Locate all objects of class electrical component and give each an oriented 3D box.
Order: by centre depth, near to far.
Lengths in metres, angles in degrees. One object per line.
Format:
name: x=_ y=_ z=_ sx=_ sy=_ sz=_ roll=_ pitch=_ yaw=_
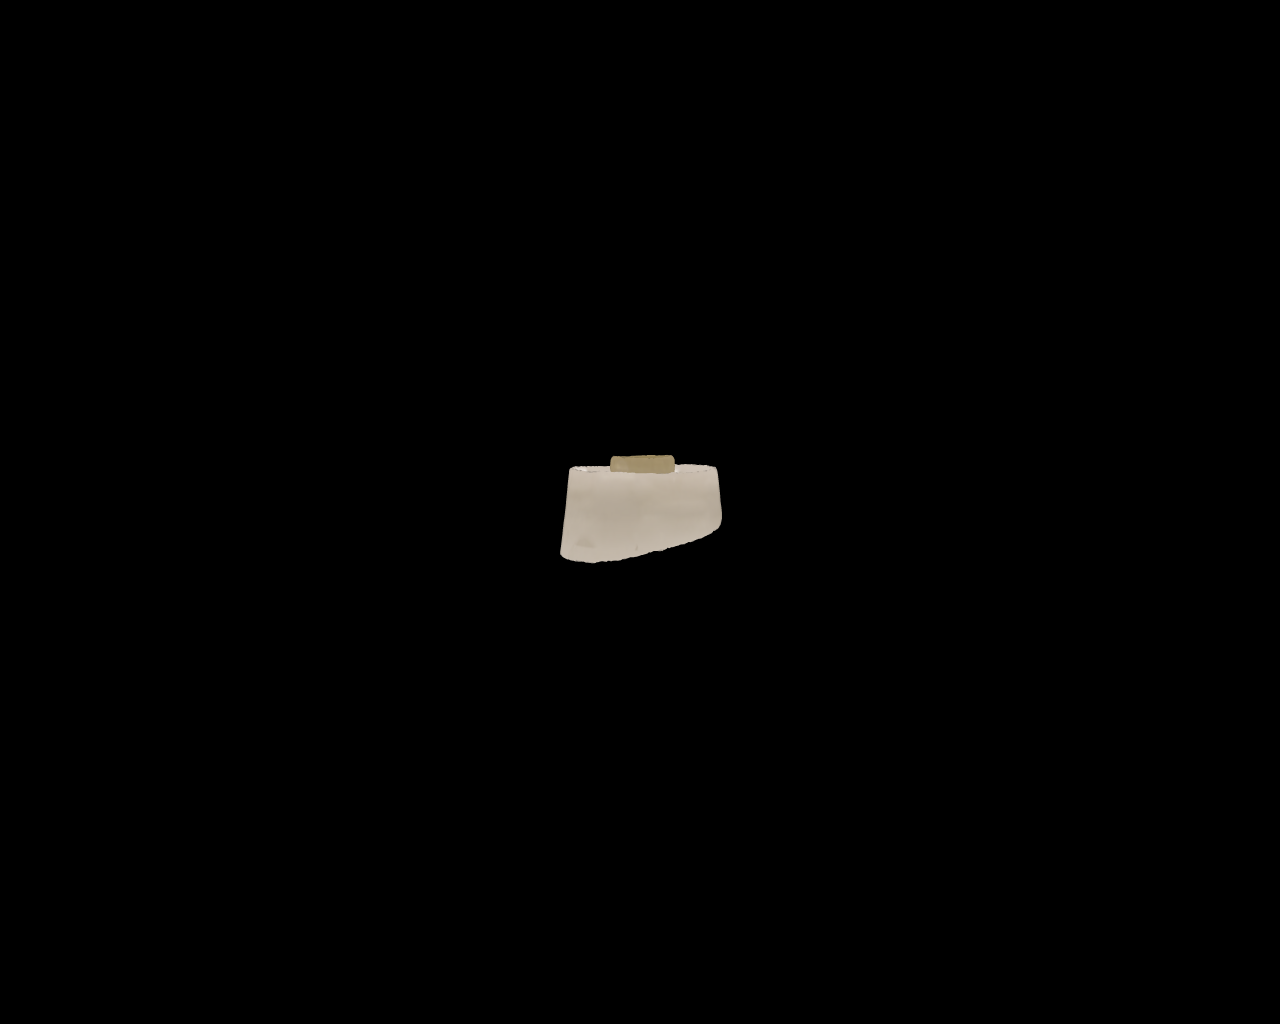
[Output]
electrical component: x=0.001 y=-0.003 z=0.650 sx=0.099 sy=0.064 sz=0.099 roll=0 pitch=5 yaw=0
